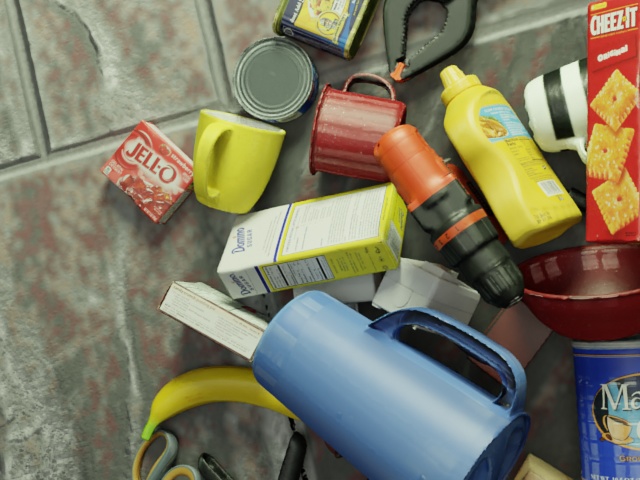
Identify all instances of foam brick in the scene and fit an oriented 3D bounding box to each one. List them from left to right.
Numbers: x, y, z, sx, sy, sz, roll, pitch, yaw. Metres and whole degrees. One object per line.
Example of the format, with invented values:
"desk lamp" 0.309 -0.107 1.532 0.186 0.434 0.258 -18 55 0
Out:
"foam brick" 0.186 0.097 1.034 0.051 0.053 0.078 37 98 11

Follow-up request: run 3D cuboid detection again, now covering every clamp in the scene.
"clamp" -0.046 0.281 1.090 0.120 0.039 0.171 -26 83 22
"clamp" 0.133 -0.250 1.062 0.165 0.036 0.210 22 96 12

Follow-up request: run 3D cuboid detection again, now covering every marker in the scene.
"marker" 0.289 -0.019 1.029 0.121 0.020 0.020 27 95 12

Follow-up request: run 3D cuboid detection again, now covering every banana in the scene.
"banana" -0.092 0.164 1.105 0.198 0.037 0.069 -8 89 12

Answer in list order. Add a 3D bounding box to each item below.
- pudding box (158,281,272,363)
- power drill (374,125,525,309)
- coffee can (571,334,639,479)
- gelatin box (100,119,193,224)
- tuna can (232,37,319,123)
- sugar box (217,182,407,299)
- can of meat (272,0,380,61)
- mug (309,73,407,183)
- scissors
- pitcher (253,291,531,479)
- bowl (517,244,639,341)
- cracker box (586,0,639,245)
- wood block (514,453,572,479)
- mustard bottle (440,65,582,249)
"pudding box" -0.098 0.081 1.081 0.113 0.090 0.039 26 93 12
"power drill" 0.129 -0.017 0.981 0.057 0.187 0.184 -35 80 8
"coffee can" 0.289 0.159 0.983 0.103 0.102 0.140 -4 88 13
"gelatin box" -0.178 -0.072 1.134 0.089 0.030 0.073 43 97 10
"tuna can" -0.045 -0.164 1.103 0.086 0.033 0.086 0 89 13
"sugar box" -0.007 0.001 1.050 0.176 0.093 0.048 -13 126 23
"can of meat" 0.011 -0.242 1.081 0.084 0.057 0.102 23 95 10
"mug" 0.042 -0.113 1.060 0.081 0.093 0.117 11 66 8
"scissors" -0.186 0.300 1.125 0.096 0.016 0.202 24 94 30
"pitcher" 0.063 0.140 0.965 0.243 0.145 0.149 34 64 27
"bowl" 0.255 0.051 0.974 0.162 0.162 0.055 -6 105 13
"cracker box" 0.318 -0.101 0.952 0.072 0.163 0.214 0 89 57
"wood block" 0.184 0.320 1.010 0.090 0.090 0.206 31 95 11
"mustard bottle" 0.170 -0.086 1.018 0.058 0.096 0.192 -41 71 38
